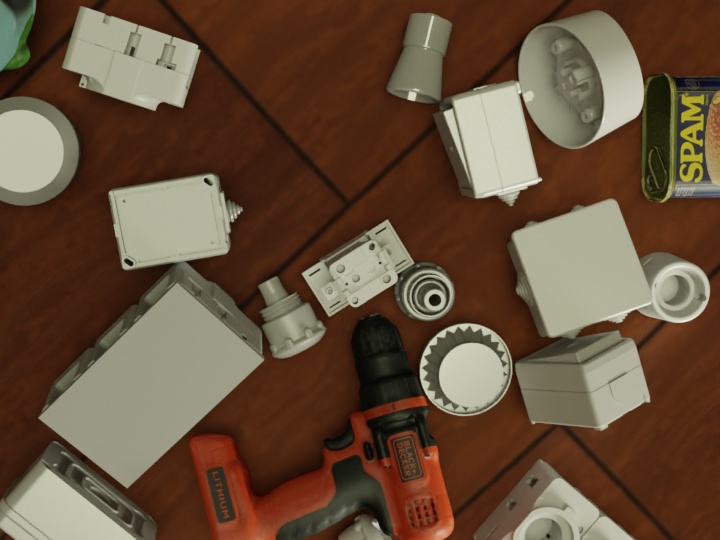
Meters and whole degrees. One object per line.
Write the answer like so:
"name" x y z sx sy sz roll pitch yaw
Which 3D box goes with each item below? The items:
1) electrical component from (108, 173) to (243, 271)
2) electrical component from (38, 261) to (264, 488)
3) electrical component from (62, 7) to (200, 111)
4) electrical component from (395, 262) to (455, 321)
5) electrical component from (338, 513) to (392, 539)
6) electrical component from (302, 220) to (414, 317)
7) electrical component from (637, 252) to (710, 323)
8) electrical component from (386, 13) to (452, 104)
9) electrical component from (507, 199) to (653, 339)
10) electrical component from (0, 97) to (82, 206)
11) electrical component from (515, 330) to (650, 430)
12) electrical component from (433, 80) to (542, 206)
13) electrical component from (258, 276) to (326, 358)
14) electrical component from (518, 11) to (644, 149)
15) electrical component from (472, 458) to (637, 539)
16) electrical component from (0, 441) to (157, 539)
"electrical component" -0.138 -0.039 0.826 0.096 0.061 0.061 -10 96 -4
"electrical component" -0.157 0.077 0.823 0.150 0.061 0.089 -43 108 10
"electrical component" -0.173 -0.156 0.815 0.089 0.050 0.055 17 94 -7
"electrical component" 0.054 0.020 0.852 0.048 0.062 0.048 -1 96 -6
"electrical component" -0.005 0.233 0.879 0.062 0.048 0.048 -36 99 6
"electrical component" 0.000 0.000 0.844 0.081 0.064 0.042 -33 99 -2
"electrical component" 0.253 0.015 0.879 0.055 0.047 0.055 -1 96 -6
"electrical component" 0.049 -0.167 0.842 0.044 0.044 0.065 13 90 -7
"electrical component" 0.173 0.001 0.860 0.100 0.048 0.099 -19 84 -3
"electrical component" -0.251 -0.090 0.814 0.080 0.051 0.080 -1 96 -6
"electrical component" 0.171 0.085 0.859 0.062 0.096 0.061 -22 99 -33
"electrical component" 0.099 -0.094 0.844 0.061 0.061 0.096 -15 98 -4
"electrical component" -0.059 0.036 0.852 0.048 0.048 0.062 -27 91 -2
"electrical component" 0.171 -0.148 0.830 0.064 0.099 0.099 -23 98 -9
"electrical component" 0.182 0.243 0.890 0.150 0.061 0.089 41 91 -8
"electrical component" -0.220 0.195 0.836 0.113 0.078 0.057 41 88 -9
